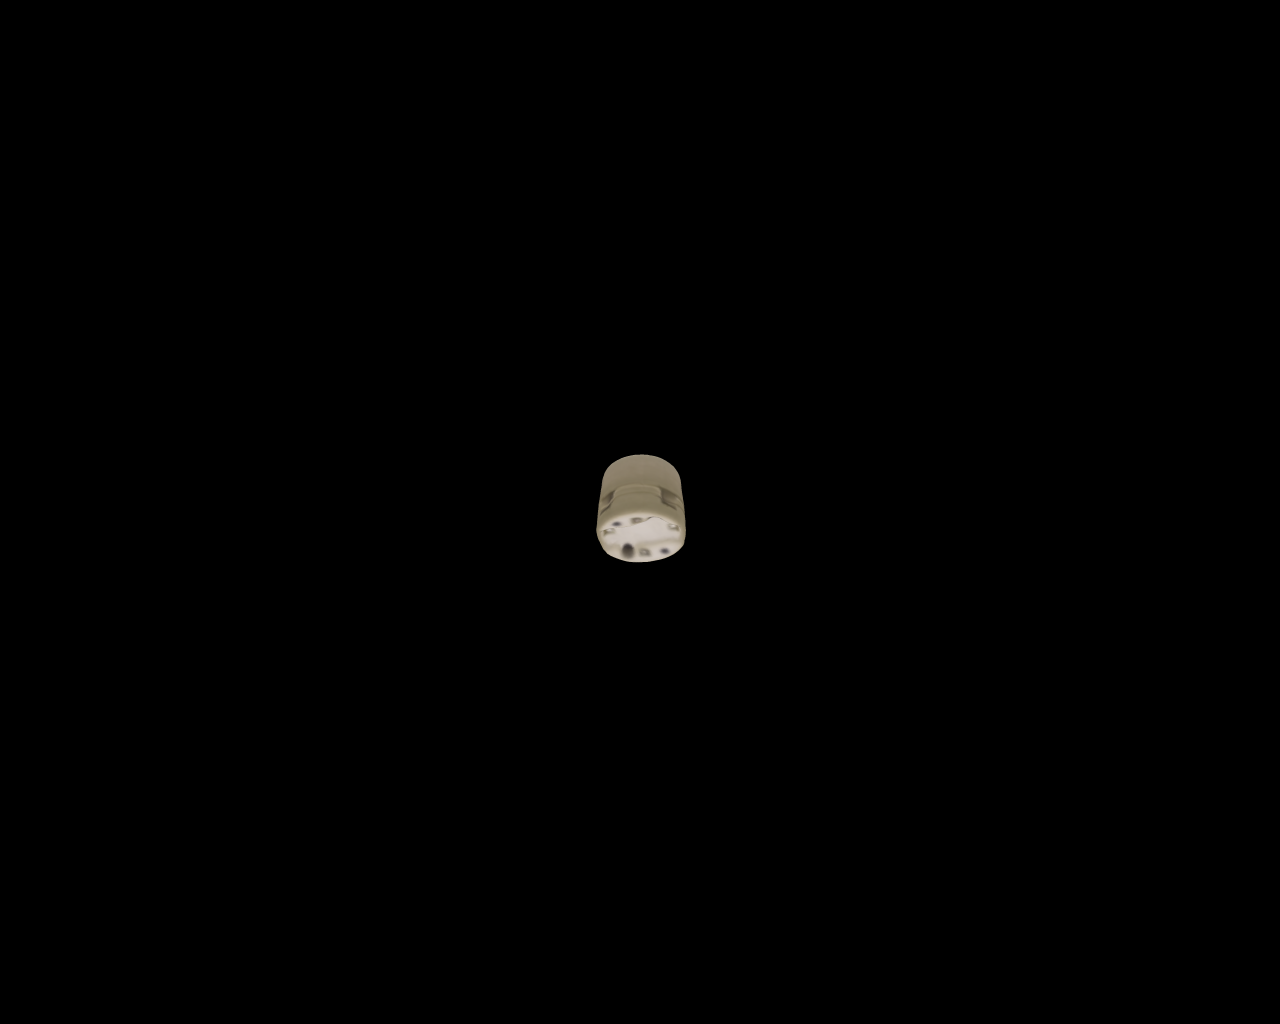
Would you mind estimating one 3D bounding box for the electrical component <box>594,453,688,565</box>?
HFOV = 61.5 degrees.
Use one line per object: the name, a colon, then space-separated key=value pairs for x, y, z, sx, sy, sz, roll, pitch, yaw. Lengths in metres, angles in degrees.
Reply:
electrical component: x=0.001 y=-0.003 z=0.650 sx=0.055 sy=0.047 sz=0.055 roll=0 pitch=-37 yaw=0
